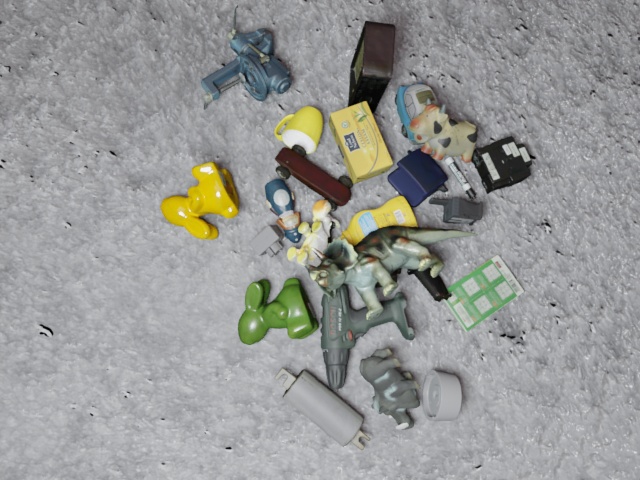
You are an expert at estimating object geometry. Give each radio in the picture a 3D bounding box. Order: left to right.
[{"bbox_3d":[0.117,-0.397,1.268,0.073,0.229,0.131,5,81,-4],"label":"radio"}]

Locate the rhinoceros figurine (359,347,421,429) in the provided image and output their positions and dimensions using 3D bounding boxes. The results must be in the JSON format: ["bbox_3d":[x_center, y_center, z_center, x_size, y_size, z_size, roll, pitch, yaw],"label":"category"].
[{"bbox_3d":[0.155,0.323,1.150,0.112,0.073,0.190,-33,107,-6],"label":"rhinoceros figurine"}]

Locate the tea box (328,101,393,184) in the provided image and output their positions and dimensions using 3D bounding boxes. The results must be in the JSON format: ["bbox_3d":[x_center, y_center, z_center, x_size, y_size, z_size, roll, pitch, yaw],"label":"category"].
[{"bbox_3d":[0.095,-0.231,1.284,0.098,0.068,0.169,-22,84,-8],"label":"tea box"}]

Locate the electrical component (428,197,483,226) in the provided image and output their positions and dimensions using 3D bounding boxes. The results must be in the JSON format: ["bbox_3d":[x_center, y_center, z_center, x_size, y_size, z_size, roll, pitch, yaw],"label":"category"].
[{"bbox_3d":[0.322,-0.071,1.288,0.119,0.075,0.047,7,76,-8],"label":"electrical component"}]

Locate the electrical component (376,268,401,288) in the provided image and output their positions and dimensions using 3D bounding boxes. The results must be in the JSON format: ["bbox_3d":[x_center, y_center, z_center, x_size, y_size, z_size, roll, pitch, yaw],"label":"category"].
[{"bbox_3d":[0.141,0.070,1.243,0.102,0.078,0.045,-4,118,-2],"label":"electrical component"}]

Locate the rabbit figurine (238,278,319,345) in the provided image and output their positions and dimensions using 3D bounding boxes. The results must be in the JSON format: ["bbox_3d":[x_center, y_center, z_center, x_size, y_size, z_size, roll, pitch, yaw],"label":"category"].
[{"bbox_3d":[-0.109,0.162,1.174,0.170,0.121,0.159,-23,86,4],"label":"rabbit figurine"}]

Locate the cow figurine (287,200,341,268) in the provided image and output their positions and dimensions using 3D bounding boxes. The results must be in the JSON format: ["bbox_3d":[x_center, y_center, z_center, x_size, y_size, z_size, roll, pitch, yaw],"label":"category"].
[{"bbox_3d":[-0.001,-0.004,1.240,0.098,0.068,0.167,38,71,-41],"label":"cow figurine"}]

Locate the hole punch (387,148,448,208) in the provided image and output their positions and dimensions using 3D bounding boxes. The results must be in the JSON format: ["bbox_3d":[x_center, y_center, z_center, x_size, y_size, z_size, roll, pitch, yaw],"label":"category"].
[{"bbox_3d":[0.242,-0.158,1.296,0.116,0.092,0.142,-39,80,-16],"label":"hole punch"}]

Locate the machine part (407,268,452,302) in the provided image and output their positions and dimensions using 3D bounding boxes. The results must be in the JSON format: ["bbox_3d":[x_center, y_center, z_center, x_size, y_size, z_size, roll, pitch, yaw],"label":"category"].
[{"bbox_3d":[0.255,0.085,1.260,0.084,0.039,0.139,-27,68,-19],"label":"machine part"}]

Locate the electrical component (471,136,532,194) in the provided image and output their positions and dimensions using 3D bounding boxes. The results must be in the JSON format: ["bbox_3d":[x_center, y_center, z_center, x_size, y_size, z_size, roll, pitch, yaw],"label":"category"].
[{"bbox_3d":[0.458,-0.189,1.338,0.134,0.058,0.115,-18,81,-10],"label":"electrical component"}]

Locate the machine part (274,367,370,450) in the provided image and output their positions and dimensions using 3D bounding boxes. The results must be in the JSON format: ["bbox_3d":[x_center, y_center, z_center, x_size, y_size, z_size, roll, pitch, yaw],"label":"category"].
[{"bbox_3d":[0.007,0.359,1.156,0.243,0.079,0.079,39,76,5],"label":"machine part"}]

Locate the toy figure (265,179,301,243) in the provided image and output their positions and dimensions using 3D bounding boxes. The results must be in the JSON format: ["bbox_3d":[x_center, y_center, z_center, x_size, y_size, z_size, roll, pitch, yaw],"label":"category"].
[{"bbox_3d":[-0.083,-0.066,1.259,0.064,0.058,0.154,-26,82,14],"label":"toy figure"}]

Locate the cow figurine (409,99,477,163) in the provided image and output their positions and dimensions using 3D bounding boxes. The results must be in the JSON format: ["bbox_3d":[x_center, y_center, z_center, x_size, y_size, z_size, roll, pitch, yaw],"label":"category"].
[{"bbox_3d":[0.293,-0.256,1.268,0.195,0.086,0.127,2,116,-32],"label":"cow figurine"}]

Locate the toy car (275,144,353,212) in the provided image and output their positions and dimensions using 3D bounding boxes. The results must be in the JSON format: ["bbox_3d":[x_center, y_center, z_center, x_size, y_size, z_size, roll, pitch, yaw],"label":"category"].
[{"bbox_3d":[-0.016,-0.148,1.285,0.202,0.053,0.089,32,72,-2],"label":"toy car"}]

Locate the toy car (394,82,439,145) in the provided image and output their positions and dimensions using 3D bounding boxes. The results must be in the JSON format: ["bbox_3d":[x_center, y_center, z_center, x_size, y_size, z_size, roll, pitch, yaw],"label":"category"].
[{"bbox_3d":[0.252,-0.326,1.328,0.109,0.103,0.161,-14,80,-10],"label":"toy car"}]

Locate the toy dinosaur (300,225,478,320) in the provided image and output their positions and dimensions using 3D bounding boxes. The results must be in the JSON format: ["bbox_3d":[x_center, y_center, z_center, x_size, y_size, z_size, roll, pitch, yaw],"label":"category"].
[{"bbox_3d":[0.142,0.033,1.181,0.405,0.131,0.192,-28,61,-26],"label":"toy dinosaur"}]

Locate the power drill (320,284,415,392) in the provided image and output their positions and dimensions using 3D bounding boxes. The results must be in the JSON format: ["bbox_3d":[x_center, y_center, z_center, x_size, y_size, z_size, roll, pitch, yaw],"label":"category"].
[{"bbox_3d":[0.102,0.207,1.207,0.207,0.086,0.232,-10,78,-1],"label":"power drill"}]

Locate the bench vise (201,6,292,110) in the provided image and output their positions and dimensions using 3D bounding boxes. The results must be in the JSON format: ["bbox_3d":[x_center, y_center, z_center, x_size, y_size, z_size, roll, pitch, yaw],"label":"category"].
[{"bbox_3d":[-0.195,-0.411,1.297,0.240,0.129,0.223,-37,83,-19],"label":"bench vise"}]

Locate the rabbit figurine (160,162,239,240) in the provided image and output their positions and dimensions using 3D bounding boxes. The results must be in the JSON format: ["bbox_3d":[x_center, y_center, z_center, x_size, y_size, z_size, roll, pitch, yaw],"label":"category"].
[{"bbox_3d":[-0.276,-0.077,1.229,0.173,0.122,0.162,-20,89,4],"label":"rabbit figurine"}]
